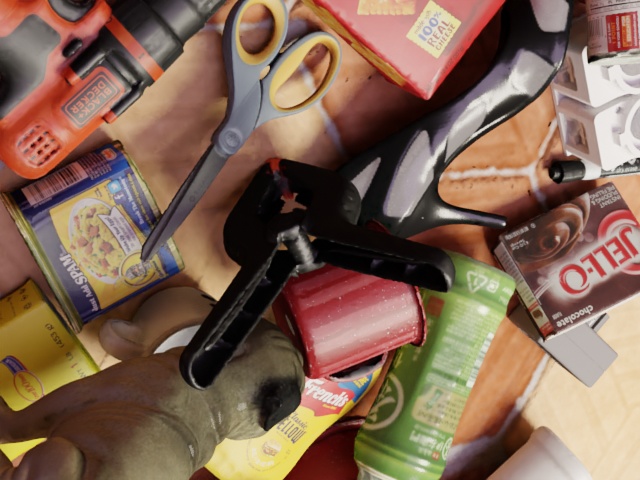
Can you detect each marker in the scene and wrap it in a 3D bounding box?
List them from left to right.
[{"bbox_3d":[0.238,-0.060,0.869,0.121,0.020,0.020,-7,114,-22],"label":"marker"}]

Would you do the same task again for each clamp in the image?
[{"bbox_3d":[-0.004,0.001,0.668,0.164,0.210,0.036,-18,121,9],"label":"clamp"}]

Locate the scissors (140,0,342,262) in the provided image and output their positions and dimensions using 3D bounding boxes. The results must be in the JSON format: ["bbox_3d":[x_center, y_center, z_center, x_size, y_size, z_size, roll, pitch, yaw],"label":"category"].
[{"bbox_3d":[-0.065,-0.085,0.689,0.201,0.016,0.096,-42,114,-23],"label":"scissors"}]

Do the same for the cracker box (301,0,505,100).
[{"bbox_3d":[0.039,-0.219,0.677,0.213,0.072,0.164,37,92,-32],"label":"cracker box"}]

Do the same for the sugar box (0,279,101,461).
[{"bbox_3d":[-0.238,0.112,0.705,0.176,0.048,0.093,-34,121,-10],"label":"sugar box"}]

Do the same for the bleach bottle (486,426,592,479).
[{"bbox_3d":[0.120,0.270,0.918,0.251,0.068,0.102,-38,149,-5],"label":"bleach bottle"}]

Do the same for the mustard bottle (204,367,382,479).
[{"bbox_3d":[-0.010,0.103,0.799,0.191,0.058,0.096,-44,130,-3],"label":"mustard bottle"}]

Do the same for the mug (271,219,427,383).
[{"bbox_3d":[0.016,0.052,0.726,0.081,0.093,0.117,-21,132,-13],"label":"mug"}]

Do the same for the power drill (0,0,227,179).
[{"bbox_3d":[-0.164,-0.151,0.620,0.184,0.057,0.187,-44,122,-2],"label":"power drill"}]

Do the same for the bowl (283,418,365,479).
[{"bbox_3d":[0.029,0.229,0.873,0.161,0.055,0.162,-9,115,-21],"label":"bowl"}]

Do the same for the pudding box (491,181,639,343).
[{"bbox_3d":[0.206,0.017,0.847,0.113,0.090,0.039,-26,164,-12],"label":"pudding box"}]

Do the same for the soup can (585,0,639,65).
[{"bbox_3d":[0.212,-0.174,0.725,0.068,0.069,0.102,-6,94,-23],"label":"soup can"}]

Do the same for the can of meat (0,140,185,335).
[{"bbox_3d":[-0.146,-0.004,0.692,0.084,0.057,0.102,-29,121,-14],"label":"can of meat"}]

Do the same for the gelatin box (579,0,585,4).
[{"bbox_3d":[0.209,-0.226,0.778,0.073,0.030,0.089,-39,121,-5],"label":"gelatin box"}]
